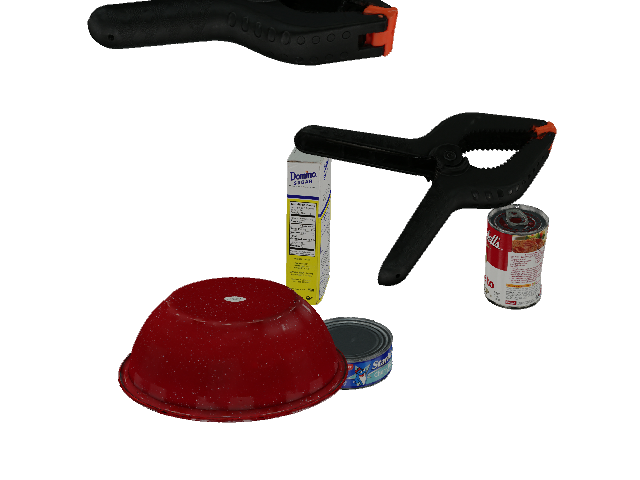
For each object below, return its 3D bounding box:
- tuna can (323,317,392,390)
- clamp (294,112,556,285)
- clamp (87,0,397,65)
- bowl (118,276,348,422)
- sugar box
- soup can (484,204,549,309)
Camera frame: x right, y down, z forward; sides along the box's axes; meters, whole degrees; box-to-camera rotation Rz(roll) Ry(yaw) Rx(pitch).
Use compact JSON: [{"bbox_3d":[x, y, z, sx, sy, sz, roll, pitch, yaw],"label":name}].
[{"bbox_3d":[0.026,0.107,1.012,0.086,0.034,0.086,-2,23,1],"label":"tuna can"},{"bbox_3d":[0.101,-0.047,0.855,0.209,0.164,0.036,-12,-35,-14],"label":"clamp"},{"bbox_3d":[-0.045,-0.132,0.617,0.171,0.120,0.039,17,-40,15],"label":"clamp"},{"bbox_3d":[-0.060,0.066,0.742,0.162,0.055,0.162,0,17,0],"label":"bowl"},{"bbox_3d":[-0.014,-0.022,1.240,0.048,0.176,0.093,2,21,8],"label":"sugar box"},{"bbox_3d":[0.222,0.019,1.215,0.068,0.102,0.068,-2,30,1],"label":"soup can"}]
